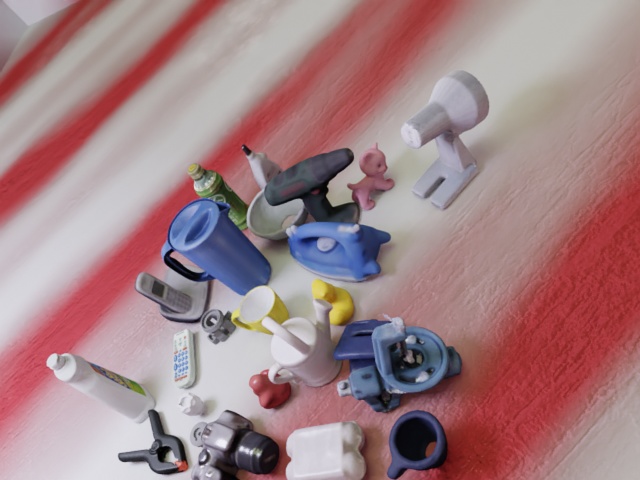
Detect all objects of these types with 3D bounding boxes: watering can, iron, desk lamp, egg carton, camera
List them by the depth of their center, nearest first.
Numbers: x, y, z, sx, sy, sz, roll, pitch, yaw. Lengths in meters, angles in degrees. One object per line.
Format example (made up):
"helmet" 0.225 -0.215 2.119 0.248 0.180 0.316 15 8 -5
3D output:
"egg carton" 0.009 0.378 1.000 0.150 0.070 0.107 -17 51 20
"camera" -0.156 0.400 1.064 0.136 0.101 0.143 6 61 34
"watering can" -0.039 0.190 1.081 0.100 0.195 0.173 5 61 34
"desk lamp" 0.257 -0.209 1.175 0.203 0.214 0.117 -48 47 -8
"iron" 0.011 0.004 1.221 0.257 0.142 0.119 2 59 33

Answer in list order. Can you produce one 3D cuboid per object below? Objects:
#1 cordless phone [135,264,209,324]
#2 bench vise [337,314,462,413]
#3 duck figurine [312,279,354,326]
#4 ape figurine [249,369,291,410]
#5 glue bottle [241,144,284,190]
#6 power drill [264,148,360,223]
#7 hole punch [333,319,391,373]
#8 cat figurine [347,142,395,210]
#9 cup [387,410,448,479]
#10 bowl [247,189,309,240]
"cordless phone" -0.349 0.103 1.341 0.094 0.186 0.147 -17 51 21
"bench vise" 0.119 0.213 0.949 0.207 0.220 0.121 -39 46 1
"duck figurine" 0.018 0.120 1.171 0.077 0.086 0.104 -40 46 0
"ape figurine" -0.105 0.287 1.122 0.076 0.092 0.078 -2 57 31
"glue bottle" -0.145 -0.181 1.431 0.037 0.174 0.078 7 62 35
"power drill" 0.005 -0.103 1.257 0.229 0.209 0.075 -15 51 22
"hole punch" 0.086 0.193 1.073 0.108 0.091 0.101 -9 54 26
"cat figurine" 0.109 -0.151 1.291 0.128 0.118 0.067 -48 47 -7
"cup" 0.160 0.342 0.917 0.091 0.095 0.118 31 77 42
"bowl" -0.088 -0.061 1.377 0.167 0.075 0.167 -16 51 21
